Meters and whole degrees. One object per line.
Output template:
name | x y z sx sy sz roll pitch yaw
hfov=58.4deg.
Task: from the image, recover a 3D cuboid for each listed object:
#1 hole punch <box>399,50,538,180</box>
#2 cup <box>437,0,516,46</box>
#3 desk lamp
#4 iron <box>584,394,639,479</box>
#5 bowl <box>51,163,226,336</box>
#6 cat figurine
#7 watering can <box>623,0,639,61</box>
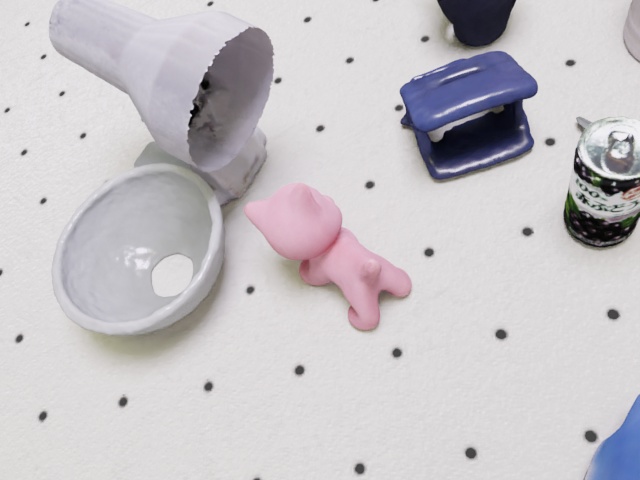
hole punch | 0.125 -0.123 0.505 0.108 0.091 0.101 -18 59 8
cup | 0.144 -0.245 0.562 0.092 0.095 0.117 -42 59 -7
desk lamp | -0.125 -0.119 0.511 0.202 0.214 0.118 22 72 27
iron | 0.178 0.204 0.286 0.118 0.142 0.258 20 71 26
bowl | -0.154 0.017 0.530 0.167 0.075 0.167 -7 61 14
cat figurine | 0.004 0.002 0.462 0.127 0.118 0.067 35 78 30
watering can | 0.306 -0.240 0.449 0.101 0.194 0.172 -16 59 9
